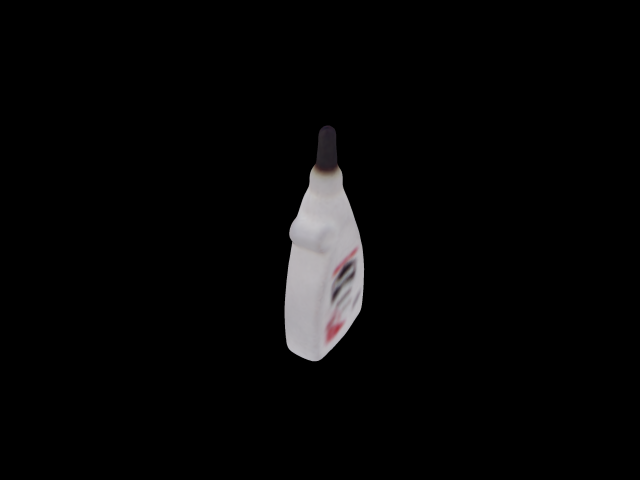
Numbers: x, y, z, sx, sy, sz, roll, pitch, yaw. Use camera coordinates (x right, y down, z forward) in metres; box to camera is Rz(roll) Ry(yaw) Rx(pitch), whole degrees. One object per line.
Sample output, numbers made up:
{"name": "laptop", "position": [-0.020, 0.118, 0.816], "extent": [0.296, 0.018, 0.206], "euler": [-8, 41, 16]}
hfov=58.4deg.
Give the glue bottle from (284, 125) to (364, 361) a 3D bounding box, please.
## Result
{"name": "glue bottle", "position": [0.004, 0.001, 0.400], "extent": [0.037, 0.173, 0.078], "euler": [17, 40, 22]}
